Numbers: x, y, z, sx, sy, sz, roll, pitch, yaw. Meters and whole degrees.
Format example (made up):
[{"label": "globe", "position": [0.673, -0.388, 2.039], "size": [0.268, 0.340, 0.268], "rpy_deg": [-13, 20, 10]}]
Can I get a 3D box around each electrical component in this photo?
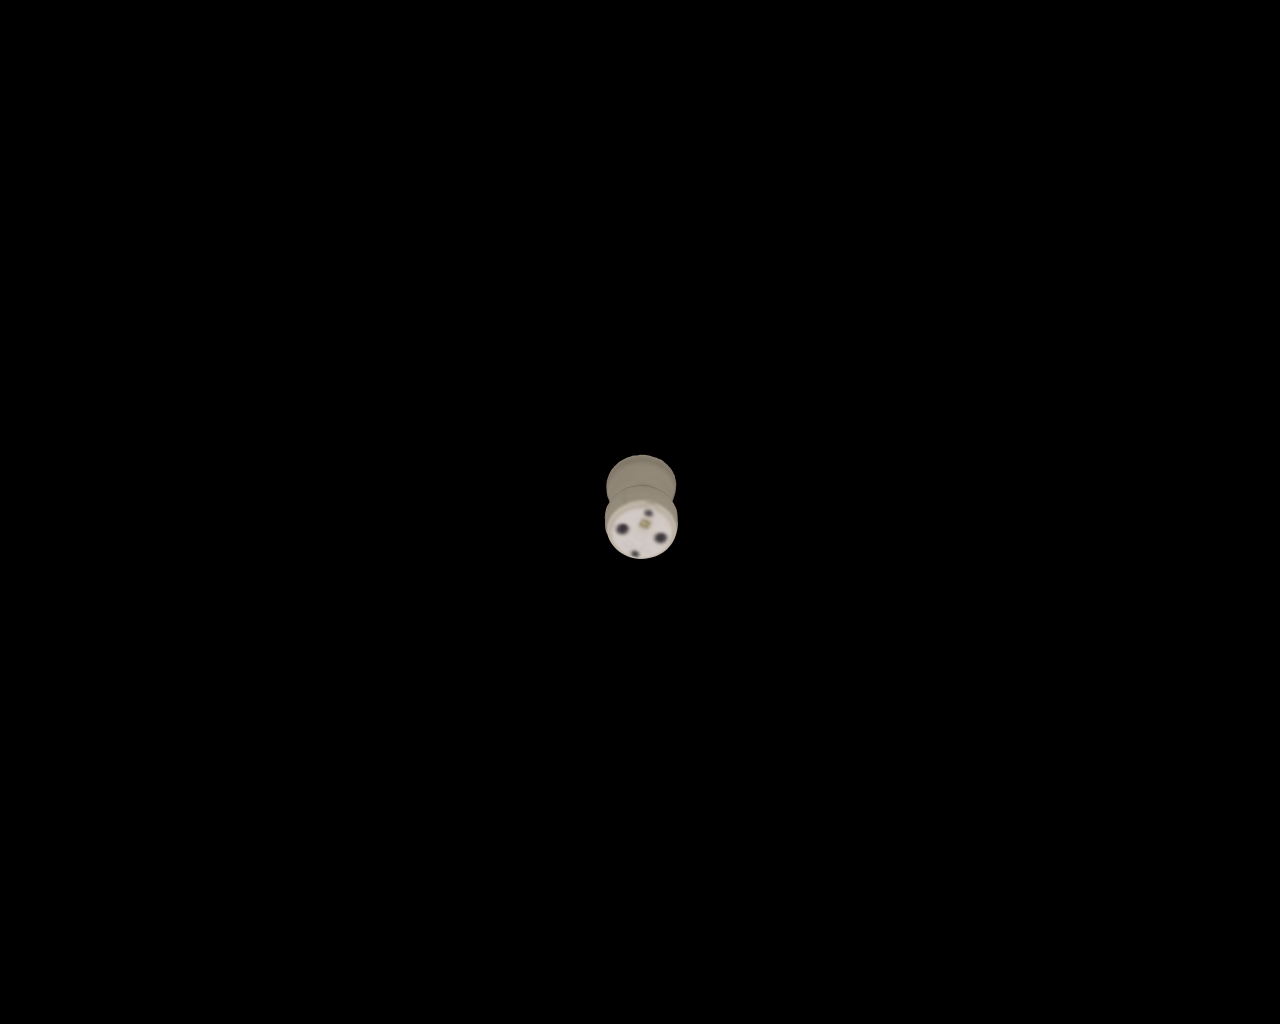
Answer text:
[{"label": "electrical component", "position": [0.001, -0.003, 0.650], "size": [0.045, 0.044, 0.055], "rpy_deg": [0, 34, 0]}]
